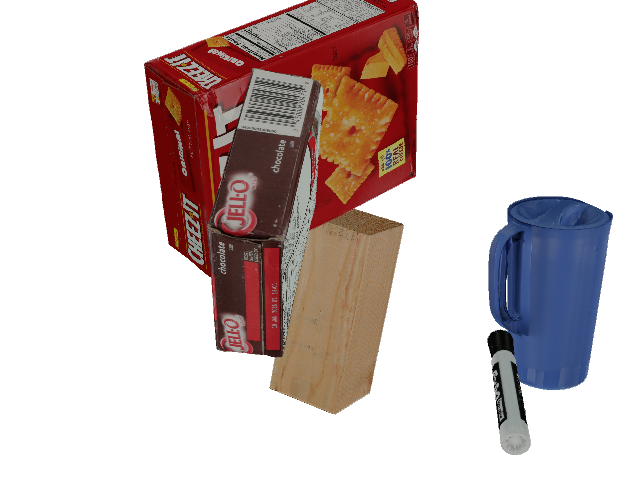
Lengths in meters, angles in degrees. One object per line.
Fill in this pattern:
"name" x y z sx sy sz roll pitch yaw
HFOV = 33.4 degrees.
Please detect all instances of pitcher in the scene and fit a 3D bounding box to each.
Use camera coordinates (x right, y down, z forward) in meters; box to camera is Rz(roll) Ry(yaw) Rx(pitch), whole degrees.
"pitcher" 0.299 0.072 1.409 0.149 0.243 0.145 5 21 13

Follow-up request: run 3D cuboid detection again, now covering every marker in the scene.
"marker" 0.127 0.099 0.727 0.020 0.020 0.121 0 30 4

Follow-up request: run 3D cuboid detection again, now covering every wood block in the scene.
"wood block" 0.017 0.073 1.191 0.090 0.206 0.090 18 17 25

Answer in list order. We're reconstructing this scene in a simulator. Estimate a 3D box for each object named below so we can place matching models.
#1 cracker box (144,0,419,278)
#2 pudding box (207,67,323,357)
"cracker box" -0.020 -0.088 0.824 0.213 0.164 0.072 -28 44 -30
"pudding box" -0.026 -0.014 0.522 0.039 0.113 0.090 9 -41 5
